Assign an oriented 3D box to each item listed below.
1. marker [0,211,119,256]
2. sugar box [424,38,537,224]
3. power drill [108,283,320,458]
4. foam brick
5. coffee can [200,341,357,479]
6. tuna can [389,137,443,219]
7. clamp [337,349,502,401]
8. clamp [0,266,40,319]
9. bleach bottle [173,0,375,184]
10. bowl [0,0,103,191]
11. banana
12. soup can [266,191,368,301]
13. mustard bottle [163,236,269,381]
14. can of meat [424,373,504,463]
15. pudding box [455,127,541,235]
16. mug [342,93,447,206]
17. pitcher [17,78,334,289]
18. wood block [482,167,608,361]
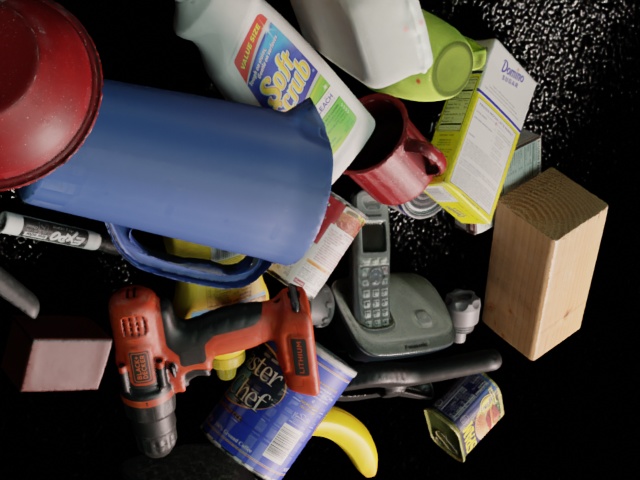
[{"bbox_3d":[-0.223,-0.005,0.933,0.120,0.020,0.020,14,102,-41],"label":"marker"},{"bbox_3d":[0.168,-0.115,1.135,0.093,0.048,0.176,36,66,-41],"label":"sugar box"},{"bbox_3d":[-0.096,0.119,1.000,0.187,0.057,0.184,-8,120,-5],"label":"power drill"},{"bbox_3d":[-0.236,0.101,0.953,0.078,0.053,0.051,5,108,-38],"label":"foam brick"},{"bbox_3d":[-0.043,0.164,1.103,0.102,0.103,0.140,38,87,-43],"label":"coffee can"},{"bbox_3d":[0.108,-0.067,1.154,0.086,0.034,0.086,-17,121,-31],"label":"tuna can"},{"bbox_3d":[0.088,0.154,1.198,0.209,0.165,0.036,3,67,-32],"label":"clamp"},{"bbox_3d":[-0.310,0.023,0.865,0.120,0.039,0.171,-35,124,-27],"label":"clamp"},{"bbox_3d":[-0.056,-0.151,0.965,0.102,0.068,0.250,-51,130,-3],"label":"bleach bottle"},{"bbox_3d":[-0.241,-0.119,0.768,0.162,0.162,0.055,-47,172,-10],"label":"bowl"},{"bbox_3d":[0.012,0.224,1.223,0.197,0.037,0.070,26,101,-43],"label":"banana"},{"bbox_3d":[-0.007,0.001,1.074,0.068,0.069,0.102,35,89,-43],"label":"soup can"},{"bbox_3d":[-0.097,0.053,1.035,0.096,0.058,0.192,-17,121,-26],"label":"mustard bottle"},{"bbox_3d":[0.181,0.215,1.329,0.084,0.058,0.102,-43,146,-18],"label":"can of meat"},{"bbox_3d":[0.205,-0.068,1.228,0.113,0.039,0.090,-27,126,-28],"label":"pudding box"},{"bbox_3d":[0.074,-0.086,1.066,0.081,0.117,0.093,40,65,-48],"label":"mug"},{"bbox_3d":[-0.124,-0.053,0.887,0.242,0.145,0.149,10,73,-23],"label":"pitcher"},{"bbox_3d":[0.260,0.031,1.253,0.090,0.090,0.206,-30,141,-26],"label":"wood block"}]
